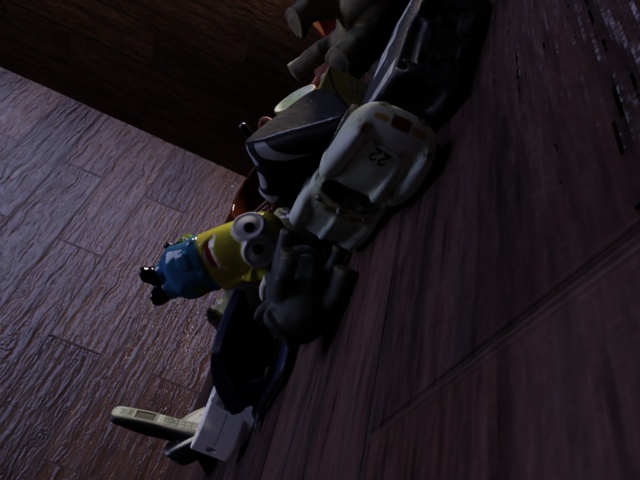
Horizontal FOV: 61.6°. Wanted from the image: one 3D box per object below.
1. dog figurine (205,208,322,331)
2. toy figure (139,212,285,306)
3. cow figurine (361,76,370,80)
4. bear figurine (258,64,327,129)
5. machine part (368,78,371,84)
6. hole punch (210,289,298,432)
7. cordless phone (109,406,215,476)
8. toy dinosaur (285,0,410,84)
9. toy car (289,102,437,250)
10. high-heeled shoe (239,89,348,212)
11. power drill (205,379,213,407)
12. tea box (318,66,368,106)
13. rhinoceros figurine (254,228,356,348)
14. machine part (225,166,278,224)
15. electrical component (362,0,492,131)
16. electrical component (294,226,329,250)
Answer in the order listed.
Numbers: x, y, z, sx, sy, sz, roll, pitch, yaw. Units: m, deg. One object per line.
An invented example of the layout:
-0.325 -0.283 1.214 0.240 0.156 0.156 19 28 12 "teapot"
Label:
-0.060 0.051 0.738 0.191 0.172 0.121 -25 12 7 "dog figurine"
-0.126 0.019 0.658 0.180 0.082 0.089 -24 18 10 "toy figure"
0.068 -0.339 1.008 0.167 0.098 0.068 -60 3 39 "cow figurine"
-0.022 -0.215 0.945 0.196 0.120 0.132 -27 2 13 "bear figurine"
0.090 -0.198 0.645 0.139 0.039 0.084 -175 104 -81 "machine part"
-0.082 0.133 0.631 0.142 0.092 0.115 -82 13 -53 "hole punch"
-0.249 0.305 0.892 0.146 0.184 0.088 -165 95 -82 "cordless phone"
0.061 -0.281 0.631 0.198 0.105 0.471 -43 4 -9 "toy dinosaur"
0.027 -0.042 0.442 0.201 0.073 0.056 129 164 -63 "toy car"
-0.010 -0.069 0.558 0.086 0.145 0.249 -44 25 -15 "high-heeled shoe"
-0.127 0.157 0.897 0.232 0.086 0.207 -63 4 11 "power drill"
0.021 -0.119 0.647 0.169 0.098 0.068 135 158 -66 "tea box"
-0.020 0.051 0.536 0.190 0.073 0.112 -132 58 -81 "rhinoceros figurine"
-0.059 -0.082 0.885 0.201 0.087 0.201 -25 36 46 "machine part"
0.082 -0.143 0.443 0.115 0.058 0.134 -48 19 62 "electrical component"
0.000 -0.003 0.657 0.102 0.045 0.078 -60 -18 22 "electrical component"
